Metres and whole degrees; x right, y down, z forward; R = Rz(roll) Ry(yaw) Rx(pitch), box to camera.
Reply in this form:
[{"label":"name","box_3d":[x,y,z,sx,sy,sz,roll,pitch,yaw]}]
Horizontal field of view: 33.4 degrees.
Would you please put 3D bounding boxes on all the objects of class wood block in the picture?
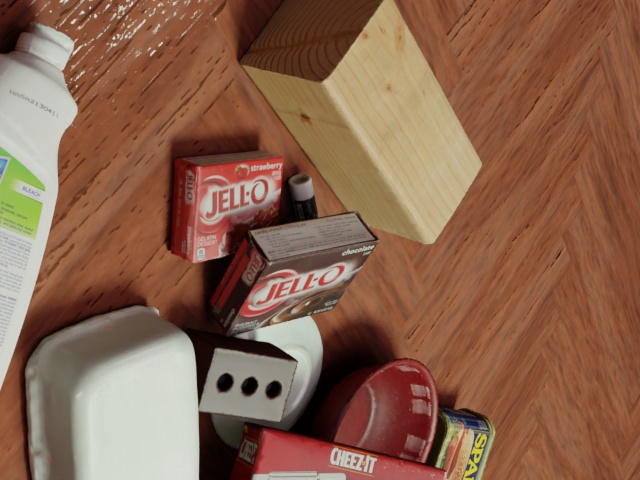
[{"label":"wood block","box_3d":[0.039,-0.097,0.844,0.090,0.091,0.206,-56,138,-17]}]

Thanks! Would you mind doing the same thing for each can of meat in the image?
[{"label":"can of meat","box_3d":[0.124,0.221,1.093,0.083,0.058,0.102,18,91,-47]}]

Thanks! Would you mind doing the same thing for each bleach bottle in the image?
[{"label":"bleach bottle","box_3d":[-0.201,-0.006,0.632,0.102,0.068,0.251,29,80,-51]}]

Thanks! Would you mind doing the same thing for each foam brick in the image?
[{"label":"foam brick","box_3d":[-0.066,0.105,0.821,0.078,0.051,0.053,13,95,-34]}]

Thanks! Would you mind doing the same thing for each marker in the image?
[{"label":"marker","box_3d":[-0.006,0.001,0.887,0.020,0.020,0.121,-37,130,-34]}]

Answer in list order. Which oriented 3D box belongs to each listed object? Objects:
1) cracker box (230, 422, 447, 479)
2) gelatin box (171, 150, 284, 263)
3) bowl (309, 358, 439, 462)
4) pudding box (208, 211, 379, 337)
[{"label":"cracker box","box_3d":[-0.006,0.269,0.856,0.164,0.072,0.213,17,81,-18]},{"label":"gelatin box","box_3d":[-0.069,-0.026,0.796,0.089,0.030,0.073,-11,112,-46]},{"label":"bowl","box_3d":[0.040,0.177,0.979,0.161,0.055,0.162,-21,120,-42]},{"label":"pudding box","box_3d":[-0.021,0.025,0.827,0.113,0.039,0.090,-14,148,-40]}]
